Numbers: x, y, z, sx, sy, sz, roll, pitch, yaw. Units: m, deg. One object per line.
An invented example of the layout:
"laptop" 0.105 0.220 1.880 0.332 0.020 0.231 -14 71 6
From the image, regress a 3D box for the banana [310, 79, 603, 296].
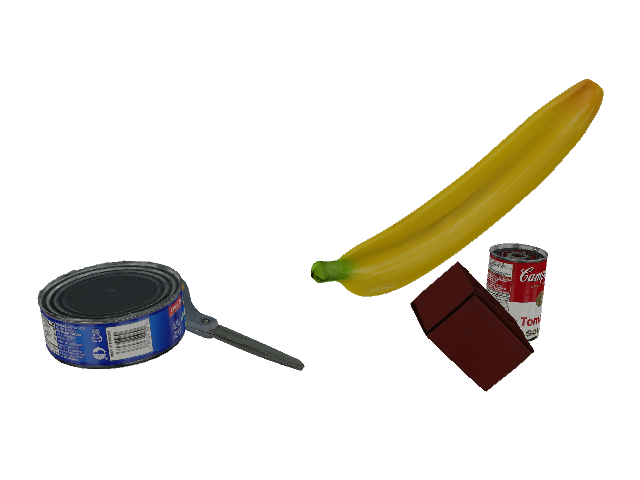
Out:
"banana" 0.085 -0.021 0.628 0.198 0.037 0.069 -36 -12 -3

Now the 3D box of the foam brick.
"foam brick" 0.117 0.067 0.825 0.078 0.051 0.053 43 12 -25

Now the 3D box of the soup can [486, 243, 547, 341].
"soup can" 0.229 0.061 1.261 0.068 0.102 0.068 3 16 -1

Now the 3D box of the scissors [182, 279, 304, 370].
"scissors" -0.099 0.063 0.914 0.202 0.016 0.096 13 26 11

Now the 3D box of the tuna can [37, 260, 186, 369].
"tuna can" -0.124 0.044 0.643 0.086 0.034 0.086 -3 21 1
